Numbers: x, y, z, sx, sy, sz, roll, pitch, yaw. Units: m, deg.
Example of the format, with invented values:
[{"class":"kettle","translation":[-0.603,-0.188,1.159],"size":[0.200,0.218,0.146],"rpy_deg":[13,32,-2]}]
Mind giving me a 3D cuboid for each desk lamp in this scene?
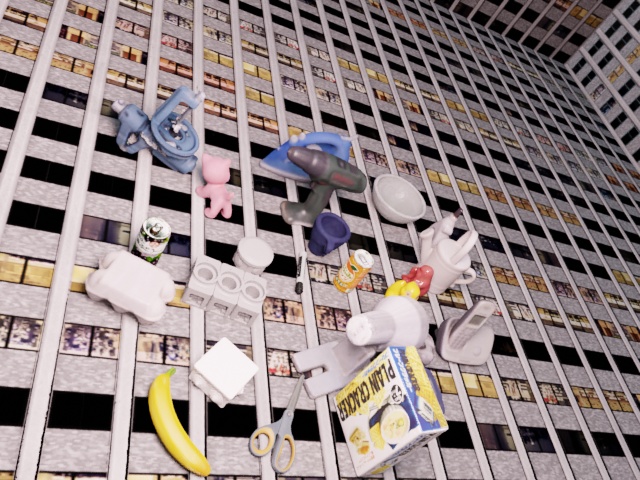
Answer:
[{"class":"desk lamp","translation":[0.085,0.203,1.122],"size":[0.204,0.213,0.117],"rpy_deg":[-9,58,-40]}]

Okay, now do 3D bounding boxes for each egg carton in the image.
[{"class":"egg carton","translation":[-0.342,0.086,1.042],"size":[0.150,0.069,0.107],"rpy_deg":[28,41,-10]}]

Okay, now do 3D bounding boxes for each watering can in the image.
[{"class":"watering can","translation":[0.326,0.042,1.458],"size":[0.173,0.194,0.101],"rpy_deg":[23,42,-15]}]

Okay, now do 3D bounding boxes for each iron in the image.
[{"class":"iron","translation":[-0.022,-0.236,1.512],"size":[0.259,0.141,0.118],"rpy_deg":[-2,54,-36]}]

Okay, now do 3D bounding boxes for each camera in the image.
[{"class":"camera","translation":[0.184,0.203,1.279],"size":[0.143,0.100,0.137],"rpy_deg":[24,42,-15]}]

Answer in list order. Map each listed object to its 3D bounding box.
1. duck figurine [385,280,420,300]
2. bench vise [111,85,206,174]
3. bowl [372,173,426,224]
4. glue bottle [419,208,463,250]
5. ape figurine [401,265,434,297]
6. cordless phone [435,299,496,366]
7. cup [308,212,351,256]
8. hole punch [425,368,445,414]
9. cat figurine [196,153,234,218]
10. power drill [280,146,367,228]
[{"class":"duck figurine","translation":[0.205,0.132,1.371],"size":[0.078,0.086,0.104],"rpy_deg":[21,43,-17]},{"class":"bench vise","translation":[-0.345,-0.257,1.245],"size":[0.208,0.219,0.121],"rpy_deg":[14,45,-24]},{"class":"bowl","translation":[0.209,-0.102,1.601],"size":[0.168,0.074,0.167],"rpy_deg":[19,44,-19]},{"class":"glue bottle","translation":[0.329,-0.027,1.539],"size":[0.037,0.173,0.078],"rpy_deg":[20,43,-18]},{"class":"ape figurine","translation":[0.251,0.095,1.433],"size":[0.076,0.092,0.078],"rpy_deg":[43,41,7]},{"class":"cordless phone","translation":[0.368,0.211,1.336],"size":[0.148,0.185,0.094],"rpy_deg":[12,46,-26]},{"class":"cup","translation":[0.012,0.005,1.348],"size":[0.092,0.095,0.117],"rpy_deg":[23,42,-15]},{"class":"hole punch","translation":[0.216,0.316,1.202],"size":[0.101,0.091,0.108],"rpy_deg":[9,48,-28]},{"class":"cat figurine","translation":[-0.228,-0.130,1.287],"size":[0.067,0.117,0.127],"rpy_deg":[-8,57,-39]},{"class":"power drill","translation":[-0.011,-0.125,1.366],"size":[0.230,0.208,0.075],"rpy_deg":[6,49,-31]}]
